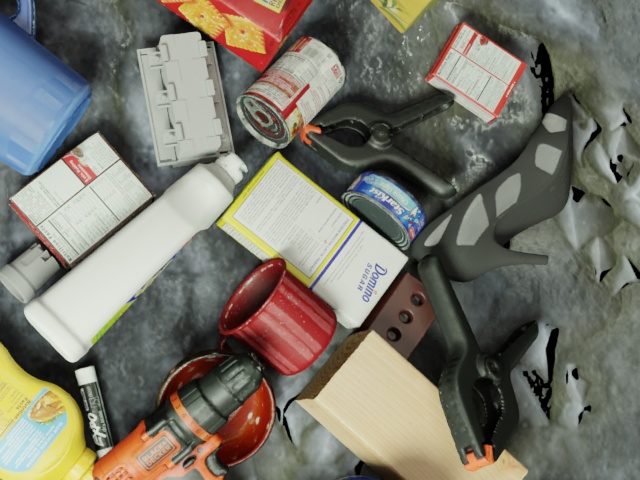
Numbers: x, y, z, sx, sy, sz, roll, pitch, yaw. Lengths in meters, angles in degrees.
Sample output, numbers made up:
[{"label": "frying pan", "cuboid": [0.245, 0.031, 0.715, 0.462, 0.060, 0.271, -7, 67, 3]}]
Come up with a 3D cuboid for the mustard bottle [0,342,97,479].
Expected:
[{"label": "mustard bottle", "cuboid": [-0.276, 0.168, 0.980, 0.191, 0.058, 0.096, 39, 75, -4]}]

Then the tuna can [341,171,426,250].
[{"label": "tuna can", "cuboid": [0.065, -0.030, 1.084, 0.086, 0.086, 0.033, 41, 72, -4]}]

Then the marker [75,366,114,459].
[{"label": "marker", "cuboid": [-0.209, 0.180, 1.015, 0.020, 0.020, 0.121, -14, 84, -16]}]

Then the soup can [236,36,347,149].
[{"label": "soup can", "cuboid": [-0.028, -0.151, 1.084, 0.068, 0.069, 0.102, 43, 64, -4]}]

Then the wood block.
[{"label": "wood block", "cuboid": [0.088, 0.191, 1.048, 0.206, 0.090, 0.090, 42, 74, -4]}]

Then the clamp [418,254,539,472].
[{"label": "clamp", "cuboid": [0.162, 0.129, 1.038, 0.164, 0.036, 0.210, 25, 48, -31]}]

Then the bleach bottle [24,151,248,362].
[{"label": "bleach bottle", "cuboid": [-0.164, 0.006, 1.012, 0.068, 0.103, 0.250, 46, 74, -3]}]

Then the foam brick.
[{"label": "foam brick", "cuboid": [0.081, 0.081, 1.086, 0.053, 0.051, 0.078, 36, 74, -5]}]

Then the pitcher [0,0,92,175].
[{"label": "pitcher", "cuboid": [-0.333, -0.179, 0.993, 0.242, 0.149, 0.145, 36, 37, -9]}]

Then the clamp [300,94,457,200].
[{"label": "clamp", "cuboid": [0.067, -0.095, 1.117, 0.171, 0.039, 0.120, -5, 65, -9]}]

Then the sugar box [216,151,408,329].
[{"label": "sugar box", "cuboid": [-0.007, 0.002, 1.083, 0.176, 0.048, 0.093, 40, 74, -8]}]

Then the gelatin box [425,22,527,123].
[{"label": "gelatin box", "cuboid": [0.170, -0.183, 1.165, 0.089, 0.030, 0.073, 32, 76, -7]}]

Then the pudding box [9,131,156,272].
[{"label": "pudding box", "cuboid": [-0.230, -0.038, 1.039, 0.113, 0.039, 0.090, -41, 92, -15]}]

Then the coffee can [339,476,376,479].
[{"label": "coffee can", "cuboid": [0.052, 0.275, 0.998, 0.102, 0.140, 0.103, 2, 80, -13]}]

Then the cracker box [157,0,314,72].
[{"label": "cracker box", "cuboid": [-0.099, -0.298, 1.081, 0.213, 0.072, 0.164, 34, 59, -6]}]

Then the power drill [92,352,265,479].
[{"label": "power drill", "cuboid": [-0.083, 0.216, 0.967, 0.184, 0.057, 0.187, -39, 99, 4]}]

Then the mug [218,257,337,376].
[{"label": "mug", "cuboid": [-0.046, 0.085, 1.038, 0.117, 0.093, 0.081, -41, 111, 19]}]
